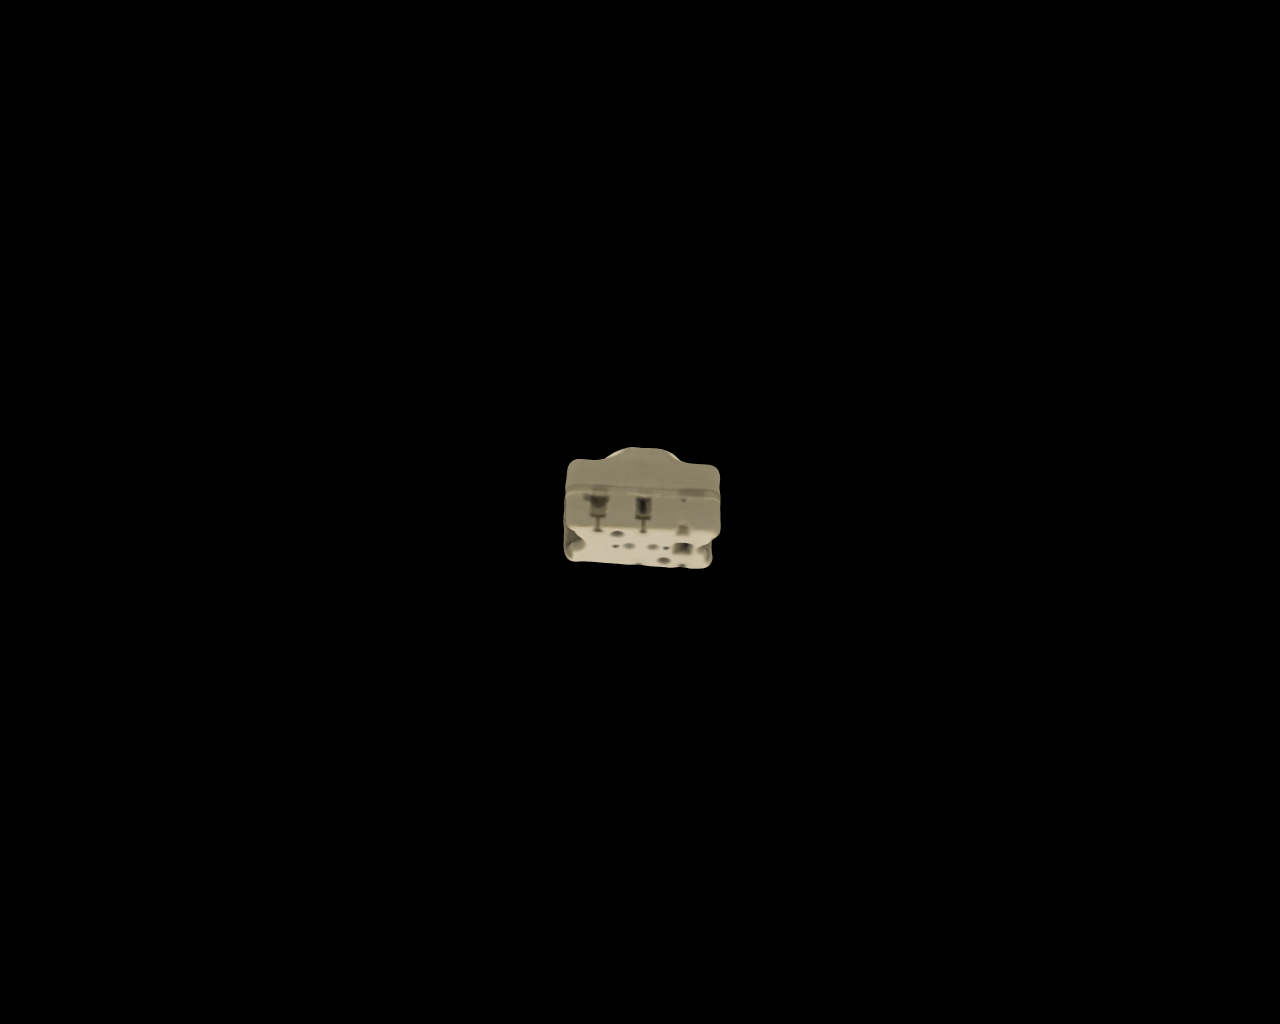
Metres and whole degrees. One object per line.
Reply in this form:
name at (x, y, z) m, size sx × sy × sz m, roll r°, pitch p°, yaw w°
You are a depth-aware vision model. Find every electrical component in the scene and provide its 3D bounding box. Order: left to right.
electrical component at (0.001, -0.003, 0.650) m, size 0.089 × 0.056 × 0.050 m, roll 3°, pitch -32°, yaw -5°
